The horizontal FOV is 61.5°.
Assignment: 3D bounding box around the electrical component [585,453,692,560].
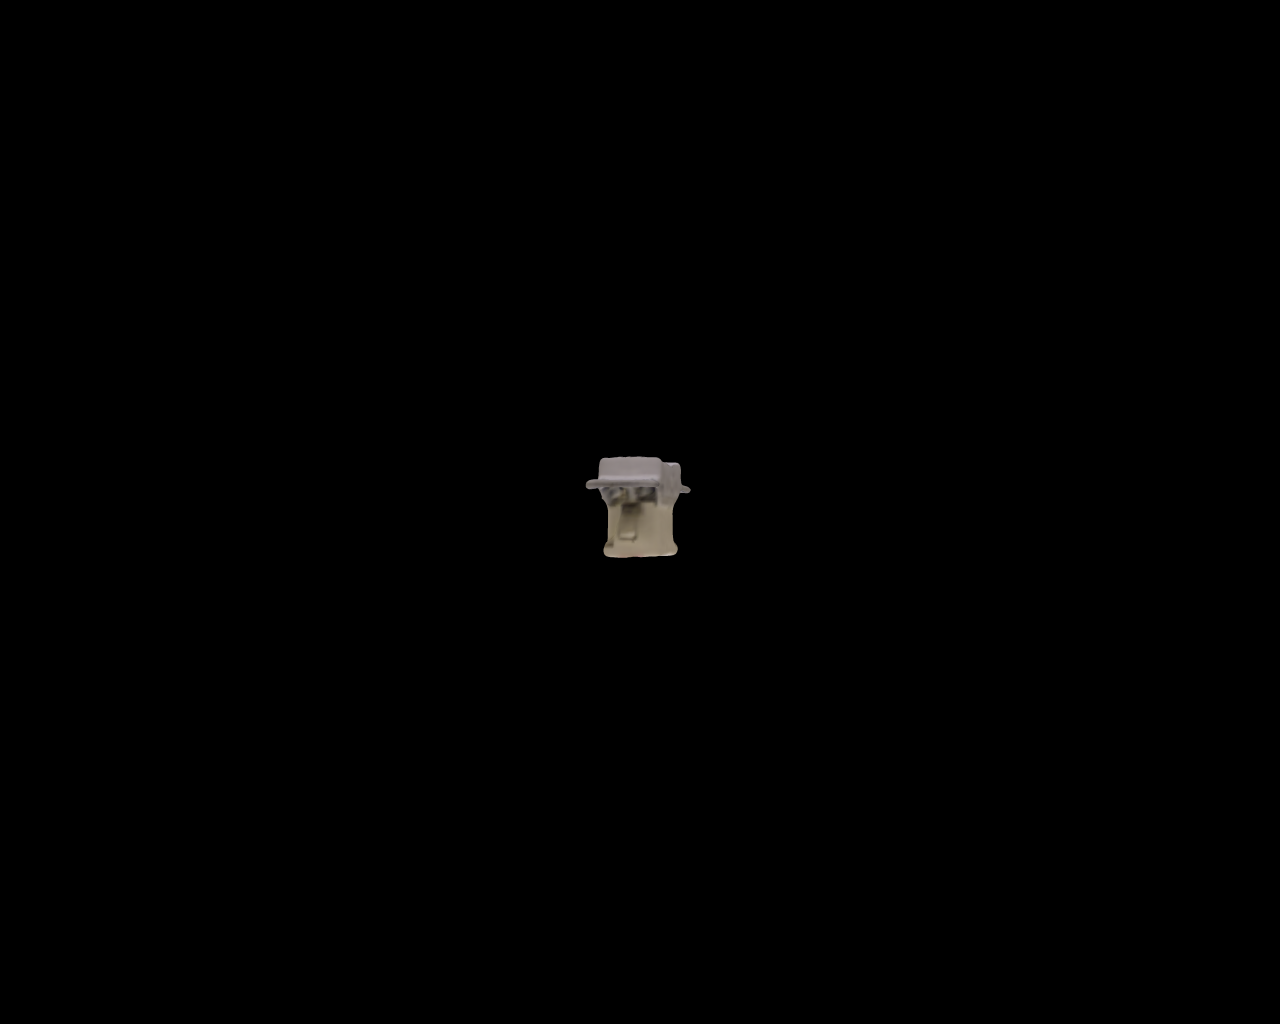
[{"bbox_3d":[0.001,-0.003,0.650,0.042,0.063,0.081,-1,-2,20],"label":"electrical component"}]
